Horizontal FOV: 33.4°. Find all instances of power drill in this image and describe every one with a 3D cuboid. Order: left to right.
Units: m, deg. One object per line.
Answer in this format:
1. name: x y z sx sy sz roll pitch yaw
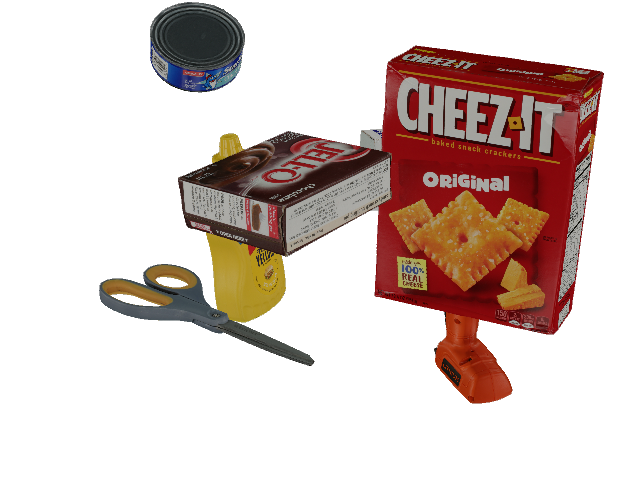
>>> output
1. power drill: 0.166 0.073 1.122 0.057 0.188 0.184 -9 25 -14

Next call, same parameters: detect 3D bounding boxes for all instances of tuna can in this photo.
1. tuna can: -0.113 -0.176 0.976 0.086 0.086 0.034 0 -36 -10

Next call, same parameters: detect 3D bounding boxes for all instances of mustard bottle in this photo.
1. mustard bottle: -0.082 -0.018 1.114 0.058 0.191 0.096 7 26 30

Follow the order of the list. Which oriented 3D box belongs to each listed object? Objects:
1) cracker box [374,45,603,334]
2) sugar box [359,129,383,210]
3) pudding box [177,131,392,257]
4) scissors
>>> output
1. cracker box: 0.134 -0.041 0.887 0.164 0.214 0.072 13 27 23
2. sugar box: 0.133 -0.089 1.294 0.176 0.093 0.048 -7 26 -22
3. pudding box: -0.021 -0.033 0.690 0.090 0.039 0.113 15 32 37
4. scissors: -0.087 0.057 0.894 0.202 0.016 0.096 13 25 14
